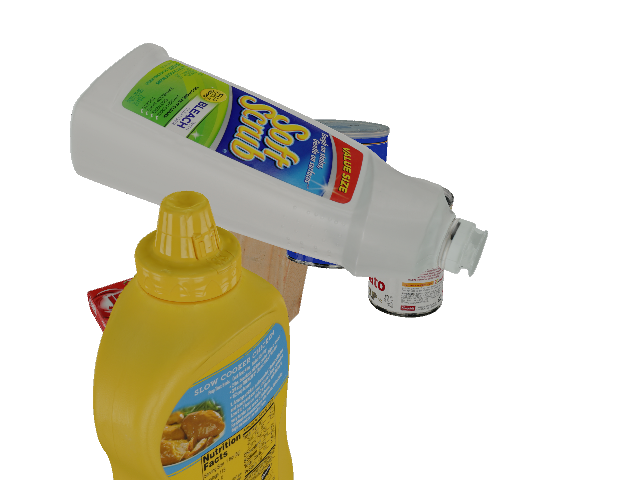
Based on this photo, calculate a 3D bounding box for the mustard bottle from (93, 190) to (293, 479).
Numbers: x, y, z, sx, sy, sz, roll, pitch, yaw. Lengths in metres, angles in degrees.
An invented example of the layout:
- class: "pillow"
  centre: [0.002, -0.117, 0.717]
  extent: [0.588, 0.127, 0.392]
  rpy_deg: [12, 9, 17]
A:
- class: "mustard bottle"
  centre: [-0.051, 0.067, 0.447]
  extent: [0.058, 0.192, 0.096]
  rpy_deg: [22, 37, 31]

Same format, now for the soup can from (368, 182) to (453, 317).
- class: "soup can"
  centre: [0.077, 0.007, 0.923]
  extent: [0.068, 0.102, 0.068]
  rpy_deg: [2, 26, -1]

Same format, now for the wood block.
- class: "wood block"
  centre: [-0.065, 0.004, 1.363]
  extent: [0.090, 0.206, 0.090]
  rpy_deg: [17, 22, 13]

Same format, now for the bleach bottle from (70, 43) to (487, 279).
- class: "bleach bottle"
  centre: [-0.020, -0.040, 0.643]
  extent: [0.251, 0.068, 0.102]
  rpy_deg: [21, 41, 14]

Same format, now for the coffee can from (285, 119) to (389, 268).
- class: "coffee can"
  centre: [0.017, -0.051, 1.111]
  extent: [0.103, 0.140, 0.103]
  rpy_deg: [2, 13, -1]

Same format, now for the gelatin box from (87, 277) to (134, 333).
- class: "gelatin box"
  centre: [-0.174, 0.066, 1.041]
  extent: [0.089, 0.030, 0.073]
  rpy_deg: [-17, 38, -22]
